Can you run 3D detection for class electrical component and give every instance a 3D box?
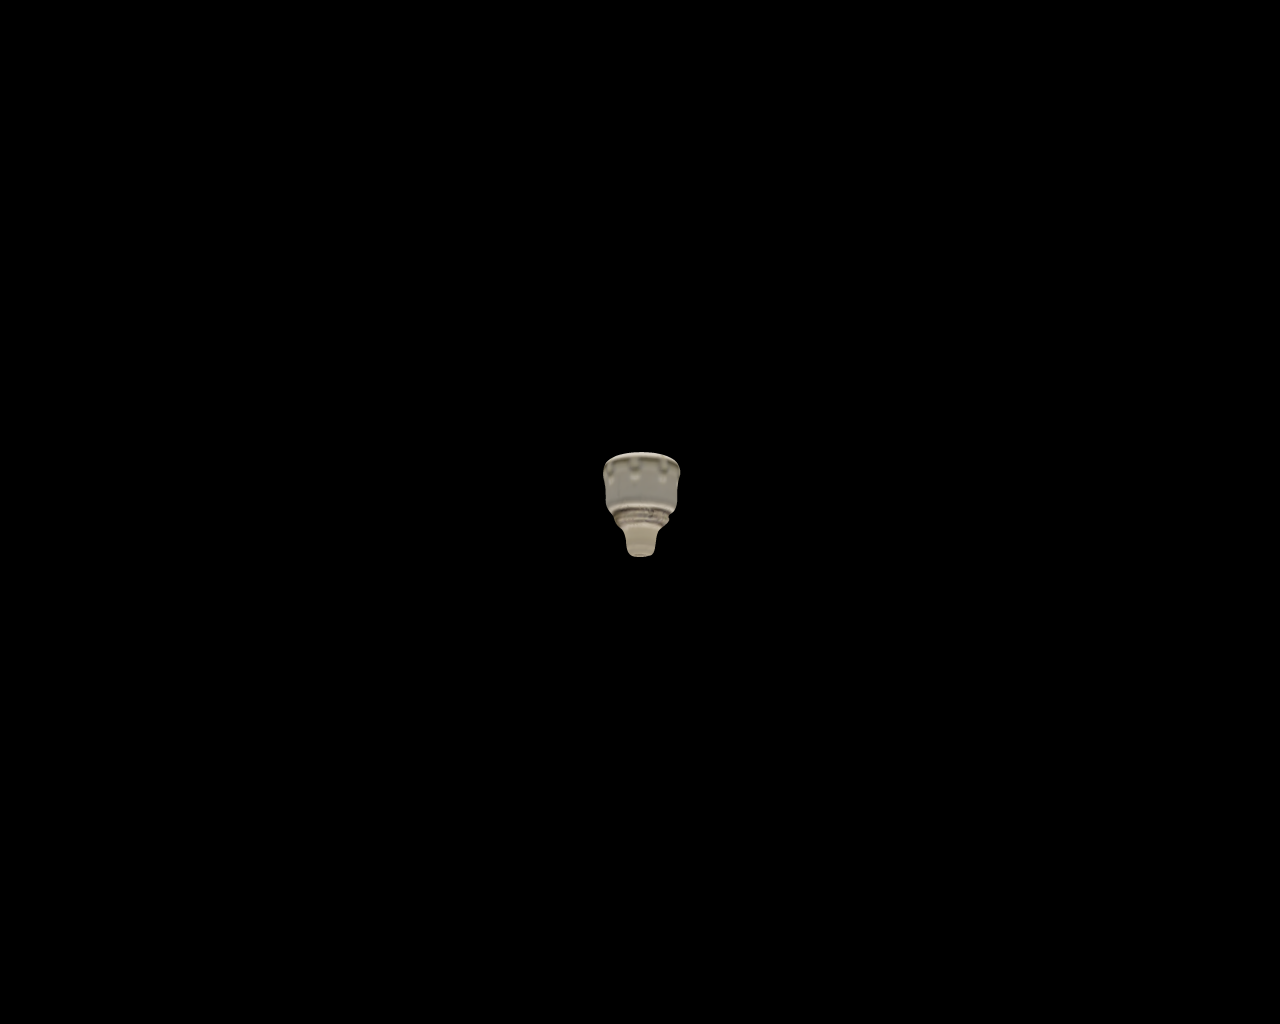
[{"bbox_3d":[0.001,-0.003,0.650,0.048,0.062,0.048,0,-14,0],"label":"electrical component"}]
